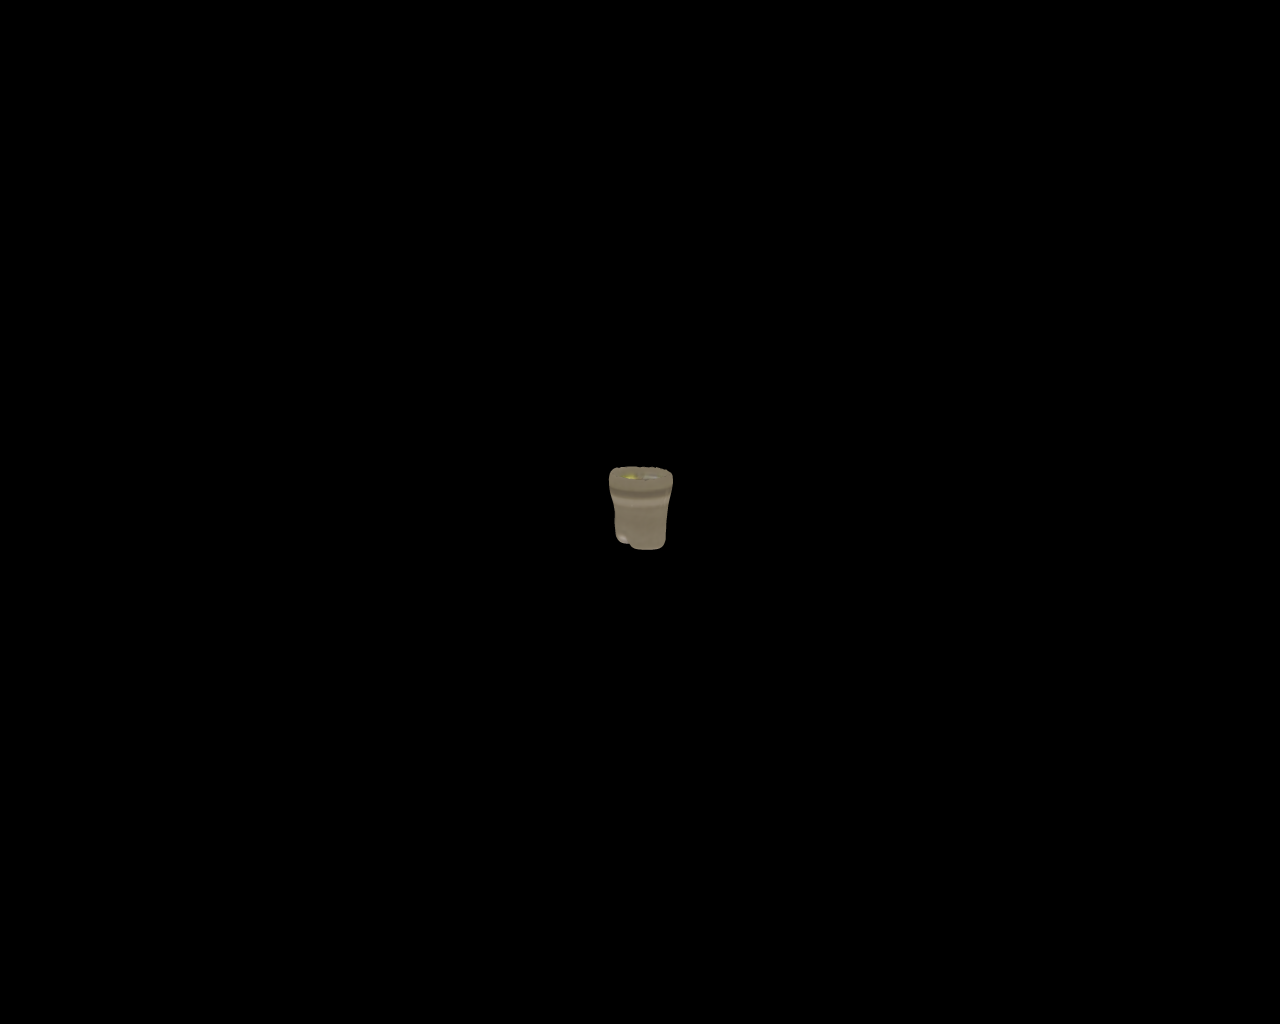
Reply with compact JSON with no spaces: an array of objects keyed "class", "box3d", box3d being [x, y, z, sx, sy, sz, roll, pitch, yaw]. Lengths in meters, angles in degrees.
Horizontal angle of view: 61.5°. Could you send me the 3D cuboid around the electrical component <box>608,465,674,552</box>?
[{"class":"electrical component","box3d":[0.001,-0.003,0.650,0.040,0.046,0.040,0,14,0]}]
